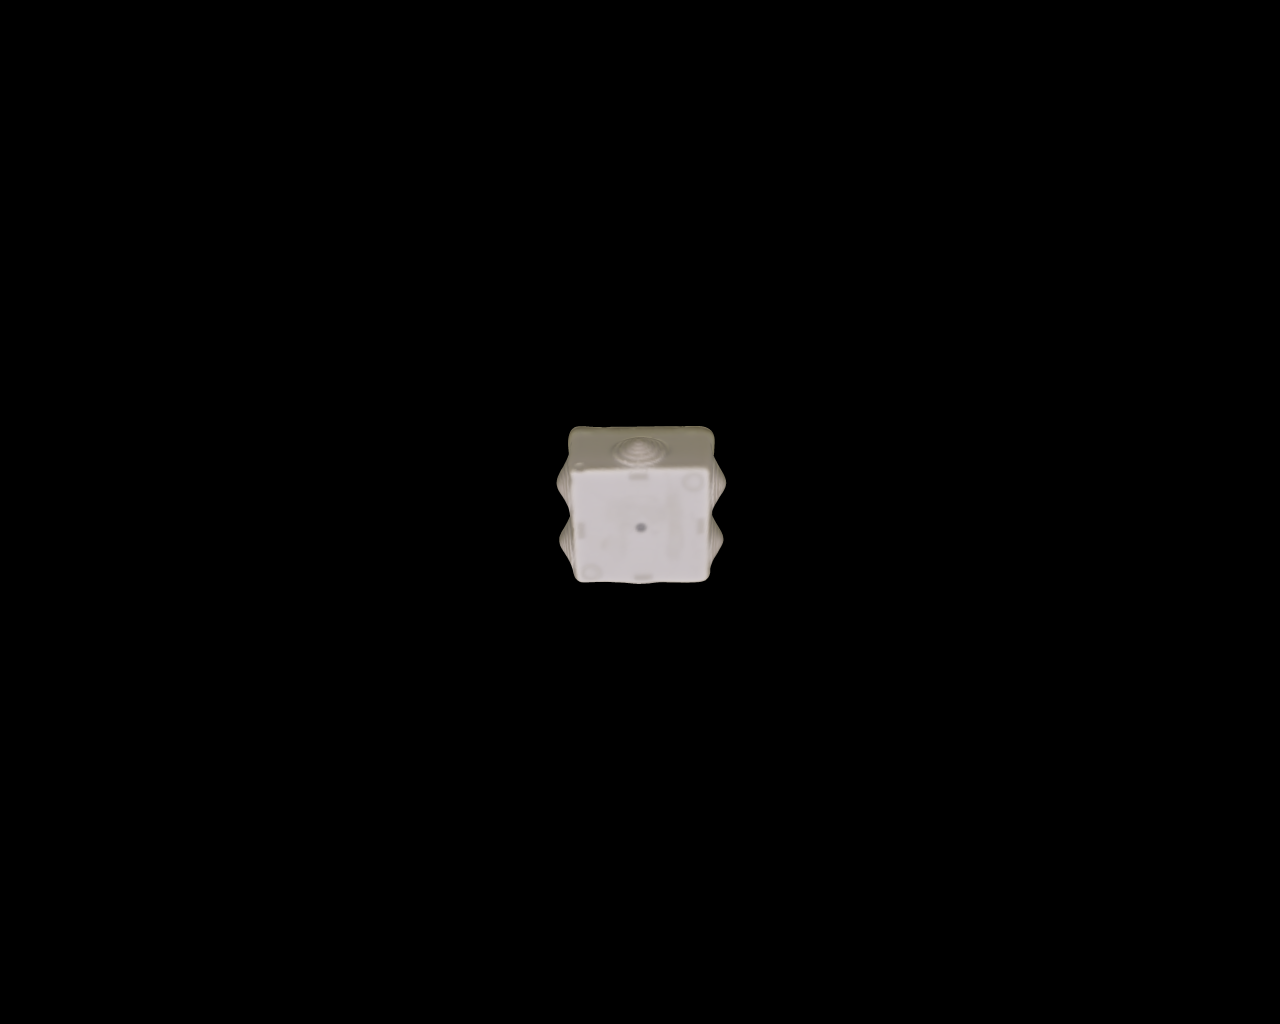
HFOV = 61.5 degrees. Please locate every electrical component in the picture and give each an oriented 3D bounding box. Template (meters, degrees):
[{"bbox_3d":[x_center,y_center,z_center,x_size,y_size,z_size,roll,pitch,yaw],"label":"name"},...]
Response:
[{"bbox_3d":[0.001,-0.003,0.650,0.100,0.099,0.048,0,32,0],"label":"electrical component"}]
